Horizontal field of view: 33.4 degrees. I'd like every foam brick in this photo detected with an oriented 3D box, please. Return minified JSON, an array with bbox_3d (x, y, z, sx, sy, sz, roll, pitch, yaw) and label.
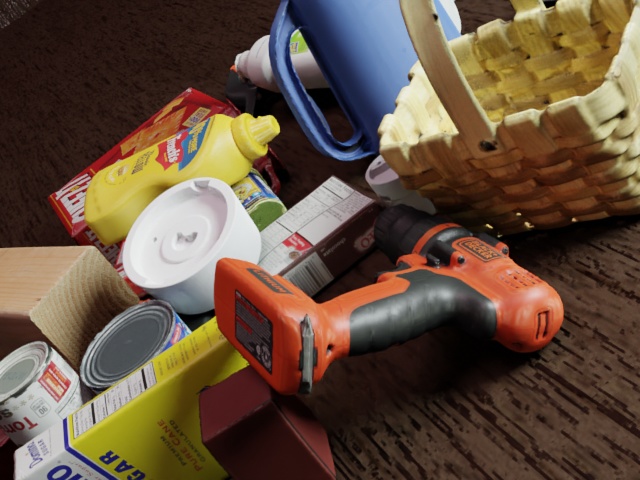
[{"bbox_3d":[-0.033,0.123,0.667,0.053,0.078,0.051,-30,28,8],"label":"foam brick"}]

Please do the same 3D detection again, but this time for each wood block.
[{"bbox_3d":[-0.271,0.066,1.016,0.207,0.090,0.090,-1,43,48],"label":"wood block"}]

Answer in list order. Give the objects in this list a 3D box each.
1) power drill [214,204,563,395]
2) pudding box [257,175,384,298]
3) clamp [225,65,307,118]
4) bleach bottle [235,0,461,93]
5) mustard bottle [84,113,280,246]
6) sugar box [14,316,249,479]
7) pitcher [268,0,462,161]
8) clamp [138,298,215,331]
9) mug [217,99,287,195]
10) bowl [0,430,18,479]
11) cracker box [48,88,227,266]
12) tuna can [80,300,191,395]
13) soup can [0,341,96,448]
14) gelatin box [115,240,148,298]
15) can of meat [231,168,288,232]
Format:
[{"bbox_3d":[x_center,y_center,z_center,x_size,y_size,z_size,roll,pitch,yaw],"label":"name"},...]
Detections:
[{"bbox_3d":[0.031,0.029,0.680,0.187,0.057,0.185,-12,24,-25],"label":"power drill"},{"bbox_3d":[-0.006,0.001,0.881,0.113,0.039,0.090,-37,26,-8],"label":"pudding box"},{"bbox_3d":[-0.069,-0.168,1.232,0.120,0.039,0.172,-38,29,-19],"label":"clamp"},{"bbox_3d":[0.017,-0.205,1.130,0.251,0.068,0.102,-1,43,37],"label":"bleach bottle"},{"bbox_3d":[-0.121,-0.065,0.966,0.192,0.058,0.096,-23,29,21],"label":"mustard bottle"},{"bbox_3d":[-0.106,0.133,0.716,0.176,0.093,0.048,-36,26,-1],"label":"sugar box"},{"bbox_3d":[0.030,-0.198,0.940,0.145,0.242,0.149,-22,23,31],"label":"pitcher"},{"bbox_3d":[-0.117,0.102,0.841,0.164,0.036,0.210,-40,29,-13],"label":"clamp"},{"bbox_3d":[-0.086,-0.071,1.051,0.081,0.093,0.117,-40,63,0],"label":"mug"},{"bbox_3d":[-0.281,0.173,0.889,0.162,0.055,0.162,-27,28,15],"label":"bowl"},{"bbox_3d":[-0.184,-0.071,1.164,0.213,0.072,0.164,-39,27,-8],"label":"cracker box"},{"bbox_3d":[-0.137,0.088,0.809,0.086,0.033,0.086,-25,33,17],"label":"tuna can"},{"bbox_3d":[-0.201,0.135,0.809,0.068,0.102,0.068,-26,28,15],"label":"soup can"},{"bbox_3d":[-0.161,0.018,1.039,0.073,0.030,0.089,-25,28,14],"label":"gelatin box"},{"bbox_3d":[-0.078,-0.010,0.962,0.102,0.057,0.084,-37,28,-3],"label":"can of meat"}]
